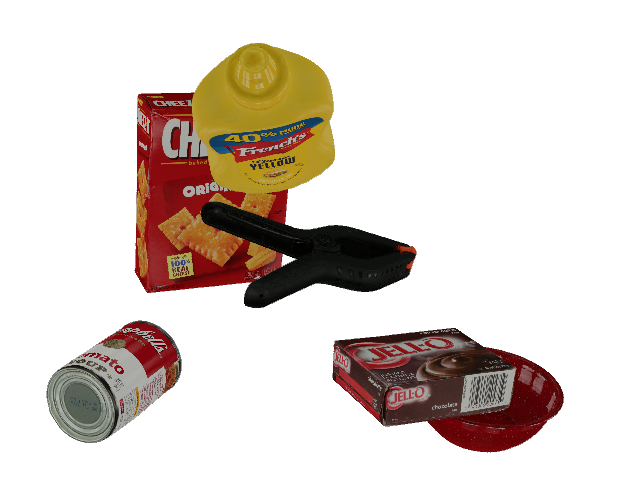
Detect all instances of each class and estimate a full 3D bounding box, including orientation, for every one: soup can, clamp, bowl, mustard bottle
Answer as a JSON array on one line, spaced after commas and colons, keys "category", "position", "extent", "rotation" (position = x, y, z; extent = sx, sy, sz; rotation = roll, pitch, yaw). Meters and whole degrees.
[{"category": "soup can", "position": [-0.169, 0.115, 0.879], "extent": [0.069, 0.068, 0.102], "rotation": [0, 16, 24]}, {"category": "clamp", "position": [-0.002, 0.020, 1.014], "extent": [0.209, 0.036, 0.164], "rotation": [7, 29, -19]}, {"category": "bowl", "position": [0.167, 0.171, 1.107], "extent": [0.162, 0.055, 0.162], "rotation": [3, 24, -2]}, {"category": "mustard bottle", "position": [-0.039, -0.087, 0.740], "extent": [0.096, 0.058, 0.191], "rotation": [-9, -14, -1]}]

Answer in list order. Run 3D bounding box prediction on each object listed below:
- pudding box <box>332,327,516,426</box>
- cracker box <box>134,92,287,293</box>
[{"category": "pudding box", "position": [0.077, 0.102, 0.814], "extent": [0.113, 0.039, 0.090], "rotation": [-2, 17, -25]}, {"category": "cracker box", "position": [-0.121, -0.054, 1.197], "extent": [0.164, 0.214, 0.072], "rotation": [-4, 25, -22]}]
